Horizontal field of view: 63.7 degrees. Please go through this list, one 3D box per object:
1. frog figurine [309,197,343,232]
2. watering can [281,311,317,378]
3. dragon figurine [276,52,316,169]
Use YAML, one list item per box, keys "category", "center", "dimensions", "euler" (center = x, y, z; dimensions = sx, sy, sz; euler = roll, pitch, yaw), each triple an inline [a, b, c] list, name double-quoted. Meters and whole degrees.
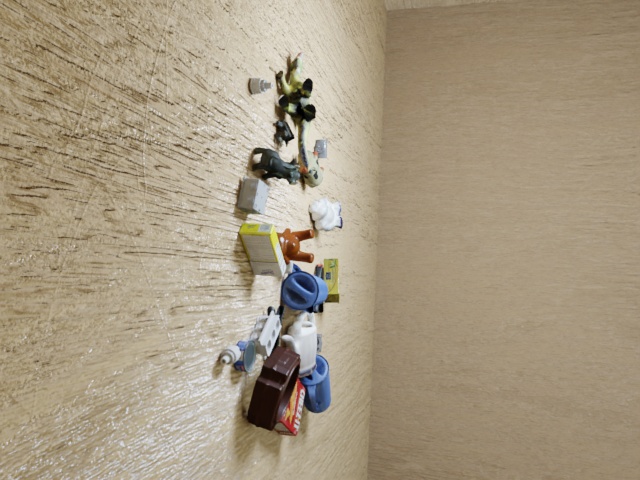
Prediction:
- category: "frog figurine"
  center: [0.006, -0.105, 2.095]
  dimensions: [0.159, 0.123, 0.137]
  euler: [6, 95, -39]
- category: "watering can"
  center: [-0.076, 0.366, 1.765]
  dimensions: [0.350, 0.104, 0.223]
  euler: [-27, 118, -73]
- category: "dragon figurine"
  center: [-0.061, -0.436, 1.741]
  dimensions: [0.243, 0.122, 0.410]
  euler: [-21, 106, -83]
